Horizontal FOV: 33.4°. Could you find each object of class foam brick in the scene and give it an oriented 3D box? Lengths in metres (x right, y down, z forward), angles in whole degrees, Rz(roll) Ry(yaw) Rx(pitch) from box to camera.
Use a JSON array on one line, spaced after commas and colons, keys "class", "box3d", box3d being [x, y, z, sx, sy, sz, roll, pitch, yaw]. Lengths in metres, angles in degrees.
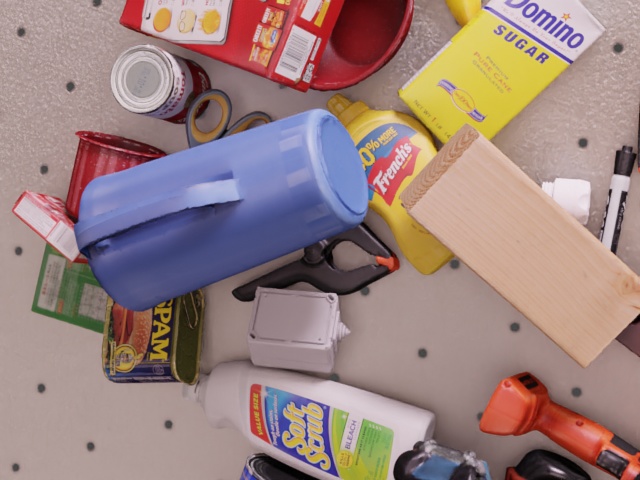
[{"class": "foam brick", "box3d": [0.302, 0.082, 0.966, 0.078, 0.051, 0.053, 37, 99, 11]}]

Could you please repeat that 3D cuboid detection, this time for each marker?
[{"class": "marker", "box3d": [0.273, -0.028, 0.988, 0.020, 0.020, 0.121, 12, 94, 14]}]

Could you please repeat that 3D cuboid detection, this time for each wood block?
[{"class": "wood block", "box3d": [0.177, 0.002, 0.930, 0.206, 0.090, 0.091, 40, 100, -8]}]

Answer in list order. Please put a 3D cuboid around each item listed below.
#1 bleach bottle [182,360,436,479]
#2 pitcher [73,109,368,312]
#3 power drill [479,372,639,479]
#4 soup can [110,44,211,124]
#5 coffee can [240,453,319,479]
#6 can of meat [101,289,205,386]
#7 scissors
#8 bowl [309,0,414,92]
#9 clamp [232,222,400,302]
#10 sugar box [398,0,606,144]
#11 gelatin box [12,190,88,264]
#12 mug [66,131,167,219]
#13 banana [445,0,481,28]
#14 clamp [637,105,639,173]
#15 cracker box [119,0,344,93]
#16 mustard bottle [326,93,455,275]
[{"class": "bleach bottle", "box3d": [-0.019, 0.183, 1.047, 0.251, 0.068, 0.102, 13, 98, 17]}, {"class": "pitcher", "box3d": [-0.089, -0.029, 0.946, 0.243, 0.149, 0.145, -19, 126, 23]}, {"class": "power drill", "box3d": [0.236, 0.186, 0.928, 0.188, 0.184, 0.057, 29, 97, 22]}, {"class": "soup can", "box3d": [-0.156, -0.153, 1.054, 0.068, 0.102, 0.068, 0, 91, 14]}, {"class": "coffee can", "box3d": [-0.048, 0.293, 1.035, 0.103, 0.102, 0.140, 22, 96, 13]}, {"class": "can of meat", "box3d": [-0.166, 0.093, 1.060, 0.084, 0.057, 0.102, -3, 71, 18]}, {"class": "scissors", "box3d": [-0.136, -0.069, 1.061, 0.202, 0.016, 0.096, -40, 113, -1]}, {"class": "bowl", "box3d": [0.031, -0.215, 1.014, 0.162, 0.055, 0.162, -6, 80, 34]}, {"class": "clamp", "box3d": [-0.007, 0.001, 1.052, 0.172, 0.039, 0.120, -1, 94, 15]}, {"class": "sugar box", "box3d": [0.166, -0.165, 0.990, 0.093, 0.048, 0.176, 44, 104, -8]}, {"class": "gelatin box", "box3d": [-0.258, -0.012, 1.082, 0.089, 0.073, 0.030, 38, 95, 13]}, {"class": "mug", "box3d": [-0.198, -0.057, 1.081, 0.117, 0.093, 0.081, 12, 100, -18]}, {"class": "banana", "box3d": [0.090, -0.282, 1.024, 0.198, 0.037, 0.070, 39, 120, 12]}, {"class": "clamp", "box3d": [0.347, -0.150, 0.957, 0.165, 0.036, 0.210, 46, 105, 19]}, {"class": "cracker box", "box3d": [-0.075, -0.249, 1.014, 0.214, 0.072, 0.164, 25, 97, 35]}, {"class": "mustard bottle", "box3d": [0.074, -0.065, 1.019, 0.096, 0.058, 0.192, -42, 81, 10]}]
